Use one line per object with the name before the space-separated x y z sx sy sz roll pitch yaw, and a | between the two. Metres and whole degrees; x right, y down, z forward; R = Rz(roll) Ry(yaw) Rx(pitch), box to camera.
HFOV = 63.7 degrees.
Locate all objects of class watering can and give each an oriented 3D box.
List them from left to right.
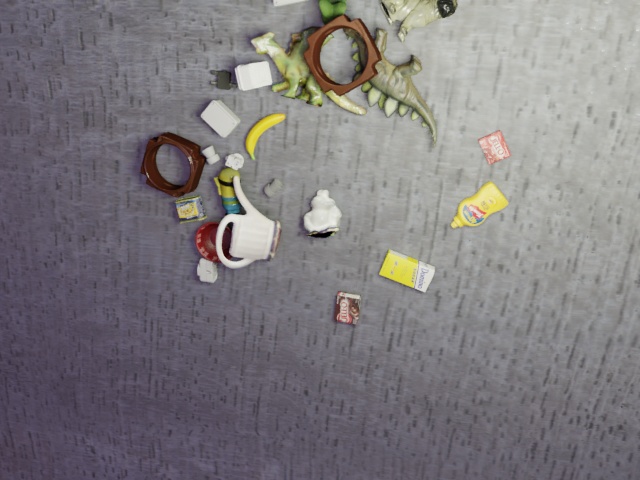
watering can | -0.242 -0.048 1.813 0.224 0.106 0.342 9 112 -17

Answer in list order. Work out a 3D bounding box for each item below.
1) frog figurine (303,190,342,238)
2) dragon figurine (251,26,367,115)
frog figurine | 0.005 -0.091 1.801 0.136 0.121 0.162 -16 69 24
dragon figurine | -0.023 -0.557 1.645 0.410 0.123 0.240 13 103 -5
